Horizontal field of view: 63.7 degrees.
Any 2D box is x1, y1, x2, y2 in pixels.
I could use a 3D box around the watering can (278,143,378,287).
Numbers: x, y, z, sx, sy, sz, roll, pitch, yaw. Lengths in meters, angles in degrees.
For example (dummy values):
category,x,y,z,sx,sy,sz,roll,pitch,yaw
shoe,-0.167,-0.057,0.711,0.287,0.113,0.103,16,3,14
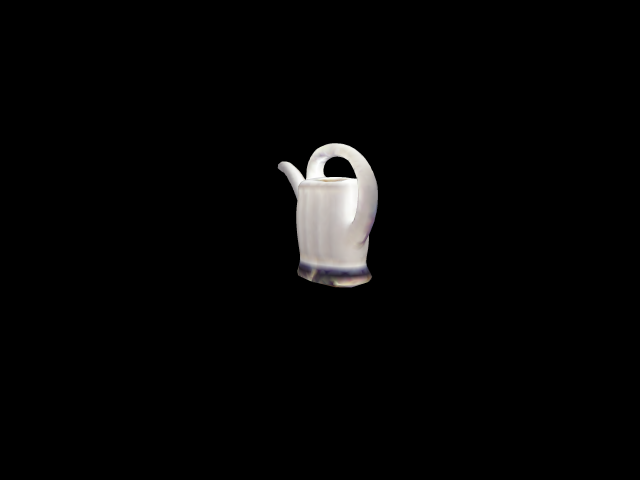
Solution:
category,x,y,z,sx,sy,sz,roll,pitch,yaw
watering can,0.003,-0.043,0.850,0.104,0.223,0.348,-2,6,-23
